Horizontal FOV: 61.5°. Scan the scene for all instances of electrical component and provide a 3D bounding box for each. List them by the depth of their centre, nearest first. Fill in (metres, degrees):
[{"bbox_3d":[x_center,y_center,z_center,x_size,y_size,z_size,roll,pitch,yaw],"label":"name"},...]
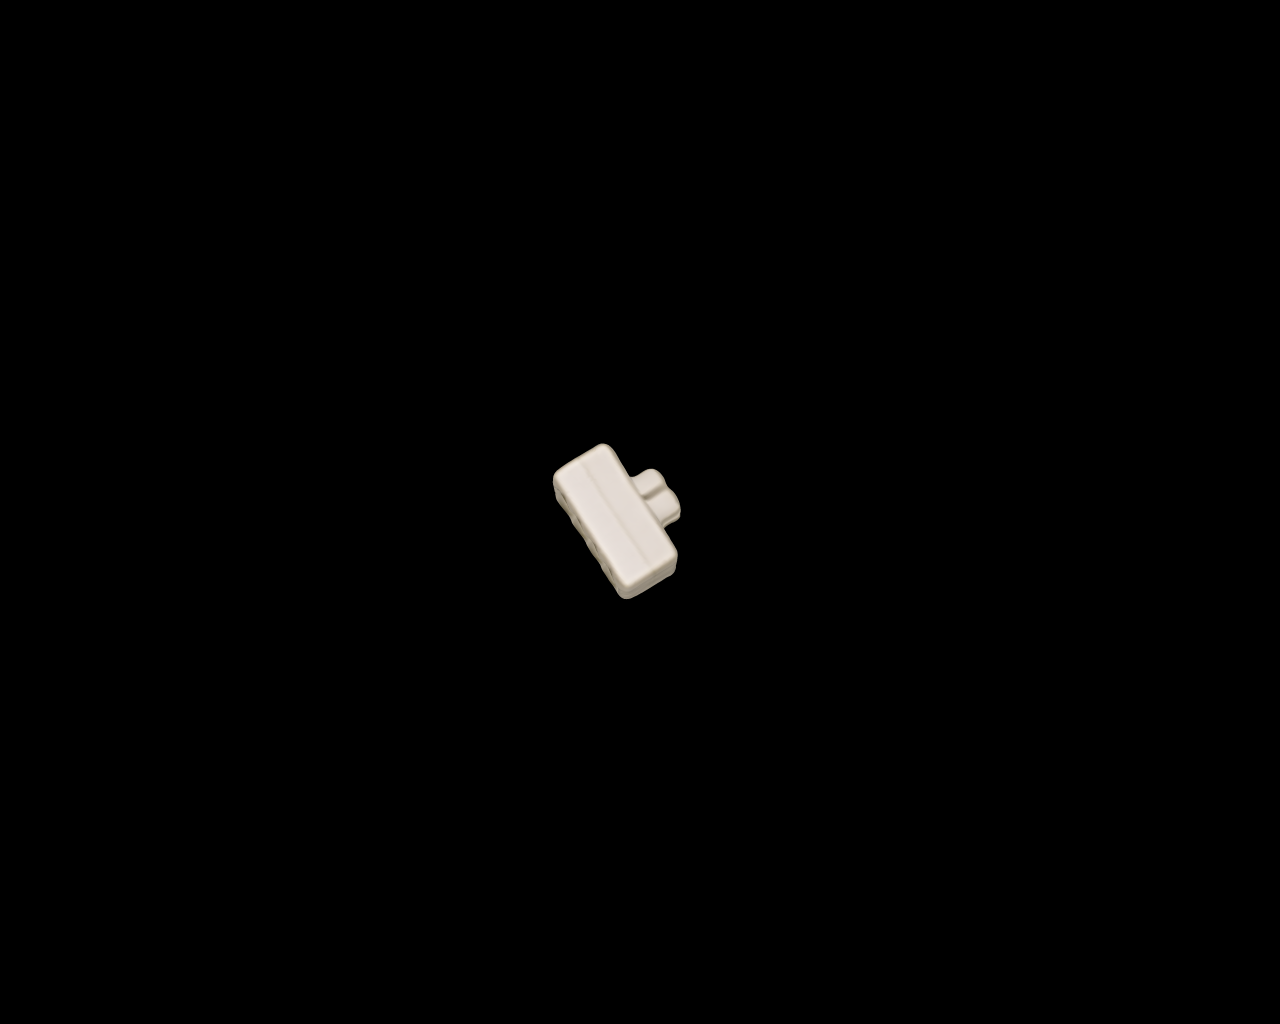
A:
[{"bbox_3d":[0.001,-0.003,0.650,0.076,0.083,0.047,-31,-11,-7],"label":"electrical component"}]
